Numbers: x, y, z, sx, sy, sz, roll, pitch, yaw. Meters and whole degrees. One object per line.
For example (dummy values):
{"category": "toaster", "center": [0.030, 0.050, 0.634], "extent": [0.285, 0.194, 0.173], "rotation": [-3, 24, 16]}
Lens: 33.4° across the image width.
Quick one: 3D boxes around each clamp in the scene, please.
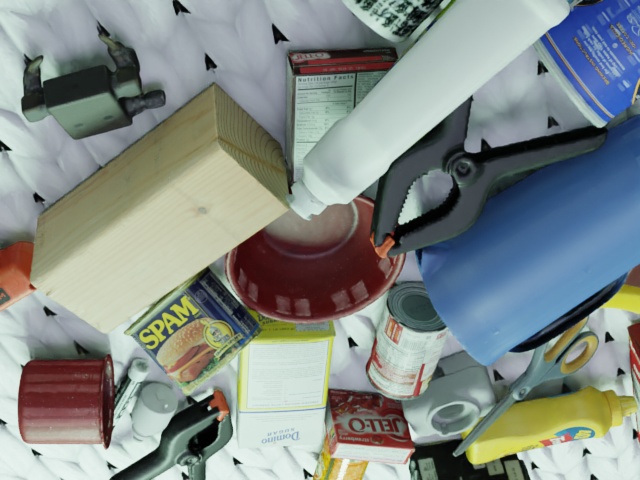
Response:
{"category": "clamp", "center": [-0.139, 0.229, 1.155], "extent": [0.172, 0.039, 0.120], "rotation": [-45, 145, 24]}
{"category": "clamp", "center": [0.125, -0.063, 0.880], "extent": [0.164, 0.036, 0.210], "rotation": [32, 104, -16]}

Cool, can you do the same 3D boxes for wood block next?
{"category": "wood block", "center": [-0.134, -0.022, 0.890], "extent": [0.206, 0.090, 0.090], "rotation": [-33, 128, 20]}

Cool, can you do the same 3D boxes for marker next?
{"category": "marker", "center": [-0.206, 0.167, 1.100], "extent": [0.020, 0.020, 0.121], "rotation": [16, 128, -23]}

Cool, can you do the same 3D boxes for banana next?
{"category": "banana", "center": [0.283, 0.062, 1.068], "extent": [0.197, 0.037, 0.070], "rotation": [-4, 123, -13]}

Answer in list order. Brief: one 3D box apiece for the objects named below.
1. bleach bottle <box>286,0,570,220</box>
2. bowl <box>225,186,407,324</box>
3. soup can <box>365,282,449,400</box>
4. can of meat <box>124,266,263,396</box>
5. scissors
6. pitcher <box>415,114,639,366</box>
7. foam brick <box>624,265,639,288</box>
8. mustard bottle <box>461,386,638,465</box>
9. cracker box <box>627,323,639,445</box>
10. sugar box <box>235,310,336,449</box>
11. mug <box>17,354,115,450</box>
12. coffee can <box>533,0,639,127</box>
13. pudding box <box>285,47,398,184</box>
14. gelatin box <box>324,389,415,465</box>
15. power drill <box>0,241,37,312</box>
{"category": "bleach bottle", "center": [0.069, -0.106, 0.791], "extent": [0.068, 0.102, 0.251], "rotation": [46, 107, -3]}
{"category": "bowl", "center": [-0.006, 0.001, 0.955], "extent": [0.162, 0.055, 0.162], "rotation": [-5, 133, -5]}
{"category": "soup can", "center": [0.088, 0.100, 1.055], "extent": [0.068, 0.068, 0.102], "rotation": [2, 132, -12]}
{"category": "can of meat", "center": [-0.116, 0.083, 0.987], "extent": [0.102, 0.057, 0.084], "rotation": [-39, 96, 24]}
{"category": "scissors", "center": [0.224, 0.155, 1.117], "extent": [0.096, 0.016, 0.202], "rotation": [25, 103, -42]}
{"category": "pitcher", "center": [0.216, 0.003, 0.950], "extent": [0.243, 0.145, 0.149], "rotation": [-33, 172, 16]}
{"category": "foam brick", "center": [0.325, 0.012, 1.025], "extent": [0.078, 0.051, 0.053], "rotation": [9, 131, -17]}
{"category": "mustard bottle", "center": [0.253, 0.199, 1.173], "extent": [0.191, 0.058, 0.096], "rotation": [-12, 158, -1]}
{"category": "cracker box", "center": [0.429, 0.160, 1.166], "extent": [0.164, 0.072, 0.213], "rotation": [-16, 132, 4]}
{"category": "sugar box", "center": [-0.038, 0.143, 1.088], "extent": [0.093, 0.048, 0.176], "rotation": [-1, 135, -8]}
{"category": "mug", "center": [-0.247, 0.160, 1.050], "extent": [0.081, 0.093, 0.117], "rotation": [0, 169, -4]}
{"category": "coffee can", "center": [0.242, -0.167, 0.809], "extent": [0.140, 0.103, 0.102], "rotation": [-36, 128, 22]}
{"category": "pudding box", "center": [0.018, -0.102, 0.877], "extent": [0.090, 0.039, 0.113], "rotation": [-3, 130, -7]}
{"category": "gelatin box", "center": [0.051, 0.198, 1.134], "extent": [0.089, 0.073, 0.030], "rotation": [8, 130, -17]}
{"category": "power drill", "center": [-0.318, -0.015, 0.889], "extent": [0.185, 0.057, 0.187], "rotation": [-27, 128, 20]}
